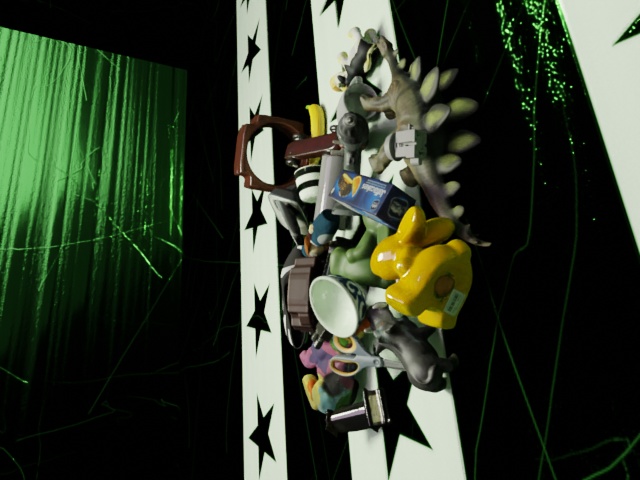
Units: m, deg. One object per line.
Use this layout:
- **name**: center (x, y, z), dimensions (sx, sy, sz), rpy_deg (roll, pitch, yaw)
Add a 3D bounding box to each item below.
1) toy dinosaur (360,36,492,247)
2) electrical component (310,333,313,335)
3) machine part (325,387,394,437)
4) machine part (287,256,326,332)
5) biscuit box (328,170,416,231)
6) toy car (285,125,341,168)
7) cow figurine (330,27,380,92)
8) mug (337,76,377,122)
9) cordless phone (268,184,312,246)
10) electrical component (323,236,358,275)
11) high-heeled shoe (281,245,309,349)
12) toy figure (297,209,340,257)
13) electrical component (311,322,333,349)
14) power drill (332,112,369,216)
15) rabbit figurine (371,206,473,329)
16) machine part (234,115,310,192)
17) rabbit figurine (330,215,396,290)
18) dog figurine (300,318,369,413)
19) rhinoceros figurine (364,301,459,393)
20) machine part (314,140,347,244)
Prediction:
- **toy dinosaur**: center (0.176, -0.179, 0.928), dimensions (0.198, 0.105, 0.471), rpy_deg (-41, 56, 51)
- **electrical component**: center (-0.010, 0.181, 1.305), dimensions (0.078, 0.045, 0.102), rpy_deg (-31, 56, 58)
- **machine part**: center (0.074, 0.338, 1.043), dimensions (0.139, 0.039, 0.084), rpy_deg (-27, 60, 23)
- **machine part**: center (-0.023, 0.121, 1.194), dimensions (0.179, 0.056, 0.179), rpy_deg (-2, -90, -74)
- **biscuit box**: center (0.088, -0.075, 0.951), dimensions (0.062, 0.059, 0.203), rpy_deg (-60, 27, 1)
- **toy car**: center (-0.013, -0.232, 1.355), dimensions (0.202, 0.053, 0.089), rpy_deg (-3, 71, 46)
- **cow figurine**: center (0.081, -0.392, 1.229), dimensions (0.167, 0.068, 0.098), rpy_deg (-59, 40, 44)
- **mug**: center (0.073, -0.303, 1.205), dimensions (0.107, 0.081, 0.109), rpy_deg (149, 117, -71)
- **cordless phone**: center (-0.062, -0.039, 1.379), dimensions (0.146, 0.089, 0.184), rpy_deg (68, -179, -49)
- **electrical component**: center (0.039, 0.061, 1.149), dimensions (0.134, 0.058, 0.114), rpy_deg (-53, -25, -76)
- **high-heeled shoe**: center (-0.058, 0.146, 1.347), dimensions (0.145, 0.086, 0.248), rpy_deg (-90, -3, -65)
- **toy figure**: center (-0.004, -0.005, 1.196), dimensions (0.058, 0.064, 0.154), rpy_deg (-72, 8, -45)
- **electrical component**: center (0.014, 0.168, 1.058), dimensions (0.094, 0.021, 0.063), rpy_deg (-59, 14, 9)
- **power drill**: center (0.062, -0.155, 1.108), dimensions (0.232, 0.086, 0.207), rpy_deg (-59, -34, -78)
- **rabbit figurine**: center (0.138, 0.032, 0.813), dimensions (0.173, 0.122, 0.162), rpy_deg (25, 99, 60)
- **machine part**: center (-0.128, -0.230, 1.475), dimensions (0.087, 0.201, 0.201), rpy_deg (-173, 89, -68)
- **rabbit figurine**: center (0.104, 0.000, 1.014), dimensions (0.159, 0.121, 0.170), rpy_deg (20, 103, 61)
- **dog figurine**: center (0.050, 0.230, 1.096), dimensions (0.219, 0.108, 0.192), rpy_deg (-56, 36, 41)
- **rhinoceros figurine**: center (0.144, 0.177, 0.899), dimensions (0.190, 0.112, 0.073), rpy_deg (52, 133, 47)
- **machine part**: center (0.033, -0.109, 1.248), dimensions (0.079, 0.079, 0.243), rpy_deg (-168, 86, -65)
